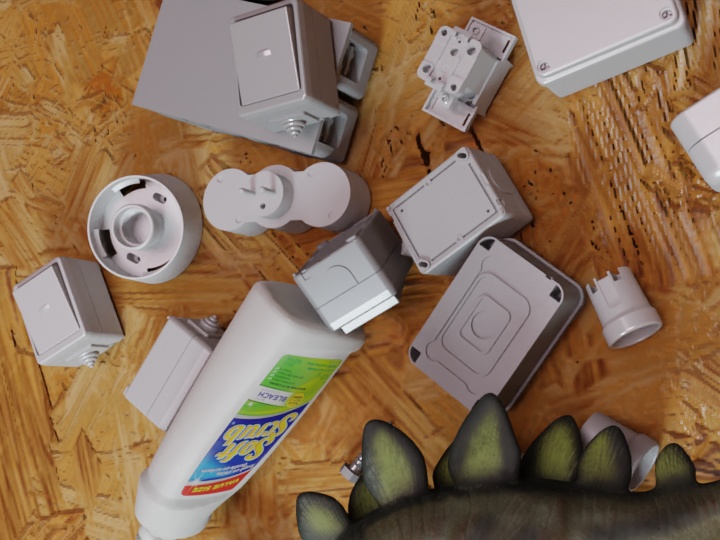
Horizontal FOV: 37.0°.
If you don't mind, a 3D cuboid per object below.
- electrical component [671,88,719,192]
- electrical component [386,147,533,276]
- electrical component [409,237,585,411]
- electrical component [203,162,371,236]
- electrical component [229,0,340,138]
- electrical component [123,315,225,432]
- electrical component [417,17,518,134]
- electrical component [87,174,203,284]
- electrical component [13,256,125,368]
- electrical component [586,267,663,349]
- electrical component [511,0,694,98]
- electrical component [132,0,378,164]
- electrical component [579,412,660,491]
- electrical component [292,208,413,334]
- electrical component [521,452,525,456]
[{"bbox_3d":[0.266,-0.096,0.715,0.095,0.054,0.059,-34,70,20],"label":"electrical component"},{"bbox_3d":[0.071,-0.038,0.806,0.096,0.061,0.061,-38,68,26],"label":"electrical component"},{"bbox_3d":[0.100,0.040,0.777,0.078,0.057,0.113,38,105,25],"label":"electrical component"},{"bbox_3d":[-0.069,-0.059,0.868,0.138,0.074,0.052,-1,83,27],"label":"electrical component"},{"bbox_3d":[-0.058,-0.148,0.811,0.062,0.061,0.096,-11,79,25],"label":"electrical component"},{"bbox_3d":[-0.137,0.083,0.892,0.061,0.062,0.096,36,100,25],"label":"electrical component"},{"bbox_3d":[0.078,-0.151,0.811,0.042,0.064,0.081,32,99,27],"label":"electrical component"},{"bbox_3d":[-0.188,-0.037,0.945,0.099,0.064,0.099,0,90,14],"label":"electrical component"},{"bbox_3d":[-0.261,0.043,0.960,0.062,0.061,0.096,-31,71,21],"label":"electrical component"},{"bbox_3d":[0.183,0.026,0.751,0.040,0.040,0.046,-31,65,21],"label":"electrical component"},{"bbox_3d":[0.169,-0.196,0.774,0.109,0.056,0.108,-20,75,23],"label":"electrical component"},{"bbox_3d":[-0.087,-0.162,0.897,0.186,0.060,0.105,18,92,27],"label":"electrical component"},{"bbox_3d":[0.176,0.124,0.742,0.046,0.040,0.040,32,98,32],"label":"electrical component"},{"bbox_3d":[0.000,0.000,0.824,0.062,0.096,0.061,-32,99,20],"label":"electrical component"},{"bbox_3d":[0.109,0.162,0.769,0.043,0.043,0.081,45,104,24],"label":"electrical component"}]
